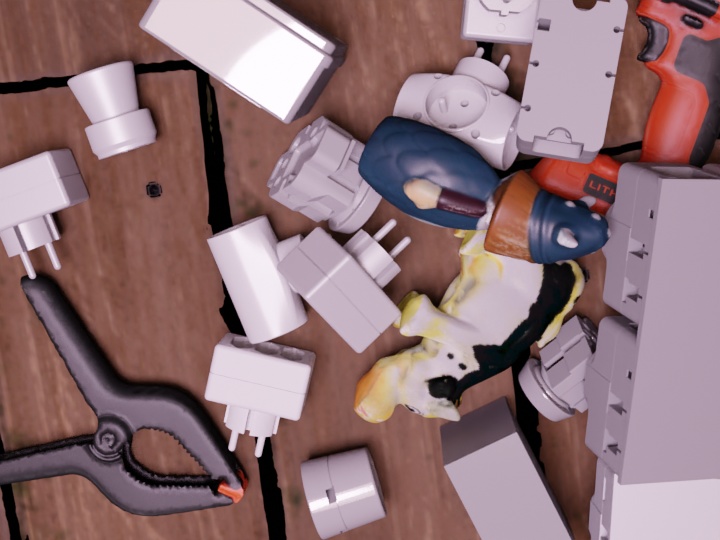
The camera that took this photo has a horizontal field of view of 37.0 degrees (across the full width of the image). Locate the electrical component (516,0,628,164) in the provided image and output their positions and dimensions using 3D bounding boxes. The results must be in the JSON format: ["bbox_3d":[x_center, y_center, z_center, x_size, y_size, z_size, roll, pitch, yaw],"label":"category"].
[{"bbox_3d":[0.124,-0.113,0.639,0.050,0.056,0.089,10,89,8],"label":"electrical component"}]

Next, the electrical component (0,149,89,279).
[{"bbox_3d":[-0.227,-0.032,0.728,0.083,0.047,0.075,-20,98,5],"label":"electrical component"}]

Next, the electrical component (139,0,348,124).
[{"bbox_3d":[-0.069,-0.145,0.672,0.109,0.108,0.056,33,102,-3],"label":"electrical component"}]

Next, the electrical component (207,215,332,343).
[{"bbox_3d":[-0.052,0.000,0.727,0.079,0.044,0.077,-21,98,6],"label":"electrical component"}]

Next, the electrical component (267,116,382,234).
[{"bbox_3d":[-0.018,-0.060,0.705,0.057,0.078,0.058,31,67,-20],"label":"electrical component"}]

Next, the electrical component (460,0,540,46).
[{"bbox_3d":[0.091,-0.178,0.676,0.047,0.076,0.065,5,100,1],"label":"electrical component"}]

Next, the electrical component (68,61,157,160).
[{"bbox_3d":[-0.164,-0.106,0.714,0.045,0.045,0.055,-17,99,5],"label":"electrical component"}]

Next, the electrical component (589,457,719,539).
[{"bbox_3d":[0.205,0.218,0.701,0.105,0.060,0.186,3,95,0],"label":"electrical component"}]

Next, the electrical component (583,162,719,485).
[{"bbox_3d":[0.205,0.030,0.658,0.105,0.060,0.186,-1,106,-15],"label":"electrical component"}]

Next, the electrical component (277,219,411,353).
[{"bbox_3d":[0.000,0.000,0.691,0.077,0.047,0.065,-44,129,-3],"label":"electrical component"}]

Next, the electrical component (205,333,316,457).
[{"bbox_3d":[-0.072,0.090,0.741,0.066,0.047,0.076,13,98,0],"label":"electrical component"}]

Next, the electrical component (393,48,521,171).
[{"bbox_3d":[0.072,-0.111,0.700,0.077,0.044,0.079,20,71,20],"label":"electrical component"}]

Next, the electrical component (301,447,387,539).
[{"bbox_3d":[-0.011,0.153,0.747,0.047,0.055,0.055,-17,98,1],"label":"electrical component"}]

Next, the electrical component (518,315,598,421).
[{"bbox_3d":[0.141,0.070,0.725,0.048,0.066,0.055,38,113,-26],"label":"electrical component"}]
